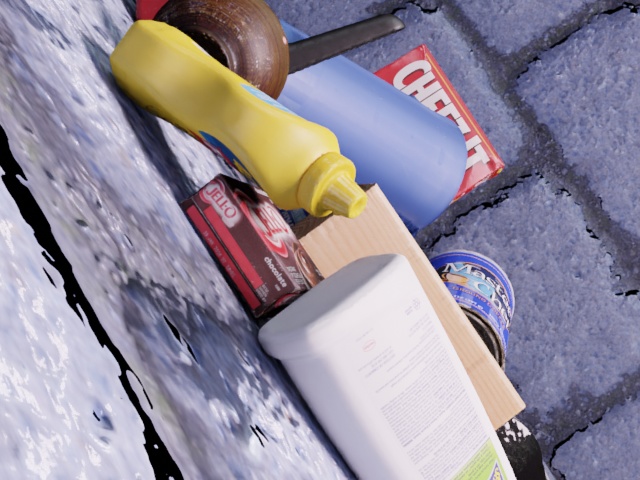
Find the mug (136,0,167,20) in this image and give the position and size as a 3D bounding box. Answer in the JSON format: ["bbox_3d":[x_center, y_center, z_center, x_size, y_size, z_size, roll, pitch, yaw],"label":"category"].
[{"bbox_3d":[-0.122,-0.214,0.977,0.117,0.093,0.081,61,12,11],"label":"mug"}]

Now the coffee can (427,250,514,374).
[{"bbox_3d":[0.119,0.078,0.959,0.103,0.103,0.140,56,21,-7],"label":"coffee can"}]

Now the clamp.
[{"bbox_3d":[-0.045,-0.116,0.867,0.036,0.210,0.164,-135,-126,-85],"label":"clamp"}]

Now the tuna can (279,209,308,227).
[{"bbox_3d":[-0.007,0.001,1.011,0.086,0.034,0.086,55,7,-10],"label":"tuna can"}]

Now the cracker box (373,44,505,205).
[{"bbox_3d":[0.066,-0.086,1.160,0.164,0.213,0.072,57,-4,3],"label":"cracker box"}]

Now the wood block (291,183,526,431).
[{"bbox_3d":[0.055,0.066,0.828,0.206,0.090,0.090,56,-8,-8],"label":"wood block"}]

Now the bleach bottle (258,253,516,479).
[{"bbox_3d":[0.064,0.138,0.662,0.068,0.102,0.251,-7,-66,58],"label":"bleach bottle"}]

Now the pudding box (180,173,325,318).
[{"bbox_3d":[-0.040,0.006,0.710,0.090,0.039,0.113,56,6,8],"label":"pudding box"}]

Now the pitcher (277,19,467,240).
[{"bbox_3d":[0.016,-0.095,0.994,0.242,0.145,0.149,27,15,-39],"label":"pitcher"}]

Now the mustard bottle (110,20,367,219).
[{"bbox_3d":[-0.045,-0.070,0.687,0.192,0.058,0.096,36,-1,27],"label":"mustard bottle"}]
